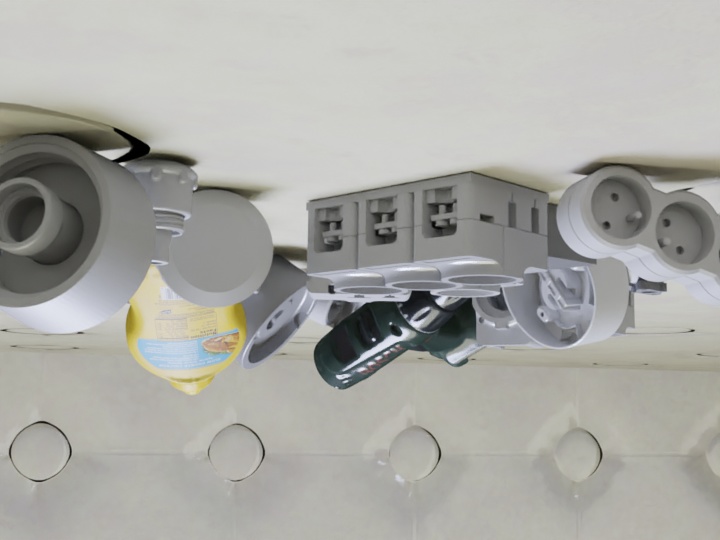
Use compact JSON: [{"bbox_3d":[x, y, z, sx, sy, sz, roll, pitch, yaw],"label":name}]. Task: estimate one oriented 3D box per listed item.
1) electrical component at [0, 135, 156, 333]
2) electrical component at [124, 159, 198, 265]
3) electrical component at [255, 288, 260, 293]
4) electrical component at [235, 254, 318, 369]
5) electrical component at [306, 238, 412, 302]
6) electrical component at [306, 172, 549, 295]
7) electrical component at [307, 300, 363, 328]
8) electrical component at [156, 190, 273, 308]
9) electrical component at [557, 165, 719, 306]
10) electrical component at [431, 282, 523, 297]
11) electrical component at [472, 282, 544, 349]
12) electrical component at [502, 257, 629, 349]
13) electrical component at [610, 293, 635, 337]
[{"bbox_3d":[-0.176,-0.023,0.599,0.108,0.108,0.060,-1,166,14],"label":"electrical component"},{"bbox_3d":[-0.124,-0.035,0.655,0.048,0.062,0.048,1,172,0],"label":"electrical component"},{"bbox_3d":[-0.118,-0.002,0.959,0.055,0.045,0.045,0,172,5],"label":"electrical component"},{"bbox_3d":[-0.095,0.034,1.023,0.060,0.108,0.108,40,-178,14],"label":"electrical component"},{"bbox_3d":[0.000,0.000,0.938,0.089,0.050,0.055,1,172,0],"label":"electrical component"},{"bbox_3d":[0.045,-0.020,0.749,0.150,0.061,0.089,-7,169,43],"label":"electrical component"},{"bbox_3d":[-0.044,0.025,1.131,0.074,0.052,0.138,26,178,16],"label":"electrical component"},{"bbox_3d":[-0.104,-0.014,0.747,0.080,0.080,0.051,3,177,-17],"label":"electrical component"},{"bbox_3d":[0.189,-0.018,0.684,0.138,0.052,0.074,21,169,-9],"label":"electrical component"},{"bbox_3d":[0.082,-0.009,0.842,0.089,0.055,0.050,8,170,-41],"label":"electrical component"},{"bbox_3d":[0.131,0.022,0.941,0.050,0.089,0.056,-3,171,25],"label":"electrical component"},{"bbox_3d":[0.165,0.013,0.863,0.064,0.099,0.099,-2,174,-26],"label":"electrical component"},{"bbox_3d":[0.216,0.042,1.182,0.150,0.061,0.089,-5,171,34],"label":"electrical component"}]
